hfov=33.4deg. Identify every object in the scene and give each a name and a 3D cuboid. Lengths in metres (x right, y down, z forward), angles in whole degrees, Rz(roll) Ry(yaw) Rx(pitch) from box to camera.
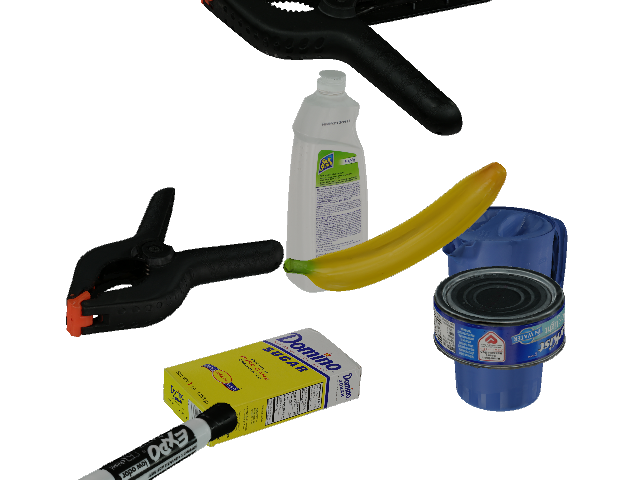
[{"bbox_3d":[0.014,-0.069,1.205,0.102,0.251,0.068,-14,31,-31],"label":"bleach bottle"},{"bbox_3d":[-0.056,0.141,1.056,0.175,0.048,0.093,-16,32,-32],"label":"sugar box"},{"bbox_3d":[0.070,-0.002,0.889,0.198,0.037,0.069,-27,-23,9],"label":"banana"},{"bbox_3d":[-0.084,0.112,0.566,0.020,0.020,0.120,0,12,32],"label":"marker"},{"bbox_3d":[0.016,-0.145,0.727,0.210,0.164,0.036,10,-41,3],"label":"clamp"},{"bbox_3d":[0.116,0.048,0.695,0.086,0.034,0.086,-4,23,1],"label":"tuna can"},{"bbox_3d":[-0.123,0.013,0.769,0.120,0.039,0.171,27,35,35],"label":"clamp"},{"bbox_3d":[0.233,0.083,1.343,0.149,0.243,0.145,1,21,12],"label":"pitcher"}]
